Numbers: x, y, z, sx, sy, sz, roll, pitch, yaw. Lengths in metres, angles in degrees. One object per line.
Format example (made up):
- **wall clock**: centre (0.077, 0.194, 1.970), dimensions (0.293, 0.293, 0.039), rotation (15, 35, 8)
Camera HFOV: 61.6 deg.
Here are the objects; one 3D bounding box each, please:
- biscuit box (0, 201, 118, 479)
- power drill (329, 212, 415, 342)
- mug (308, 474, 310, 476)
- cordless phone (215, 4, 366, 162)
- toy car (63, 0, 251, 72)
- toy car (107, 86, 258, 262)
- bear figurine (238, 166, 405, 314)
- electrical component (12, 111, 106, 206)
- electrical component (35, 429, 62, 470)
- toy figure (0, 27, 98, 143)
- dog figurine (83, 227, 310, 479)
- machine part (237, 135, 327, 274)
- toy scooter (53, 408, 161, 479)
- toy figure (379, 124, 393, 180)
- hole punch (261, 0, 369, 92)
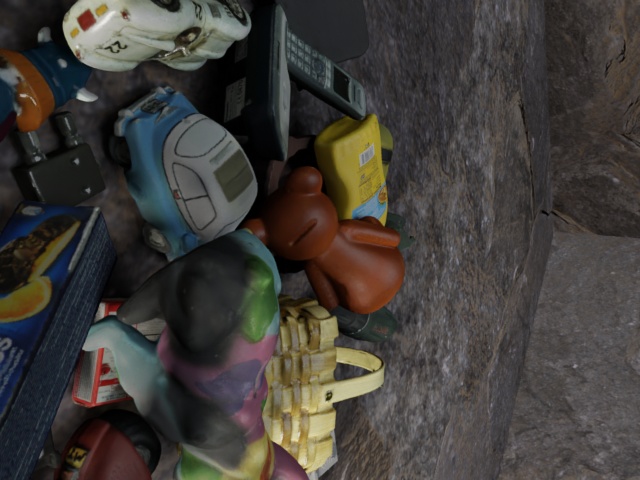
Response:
- **biscuit box**: centre (-0.192, 0.067, 0.337), dimensions (0.062, 0.059, 0.203), rotation (96, -1, -49)
- **power drill**: centre (0.083, 0.059, 0.859), dimensions (0.231, 0.086, 0.207), rotation (46, 52, -54)
- **mug**: centre (-0.081, 0.288, 0.637), dimensions (0.107, 0.081, 0.109), rotation (-16, 145, -49)
- **cordless phone**: centre (-0.016, -0.146, 0.580), dimensions (0.184, 0.089, 0.146), rotation (18, 63, -42)
- **toy car**: centre (-0.122, -0.174, 0.442), dimensions (0.056, 0.073, 0.202), rotation (63, 24, -6)
- **toy car**: centre (-0.110, -0.057, 0.491), dimensions (0.109, 0.103, 0.161), rotation (-53, 139, -43)
- **bear figurine**: centre (0.000, -0.001, 0.589), dimensions (0.195, 0.132, 0.120), rotation (36, 97, -28)
- **electrical component**: centre (-0.199, -0.048, 0.419), dimensions (0.063, 0.021, 0.093), rotation (-44, 131, -49)
- **electrical component**: centre (-0.241, 0.142, 0.357), dimensions (0.119, 0.048, 0.074), rotation (-16, 108, -59)
- **toy figure**: centre (-0.216, -0.095, 0.349), dimensions (0.154, 0.058, 0.064), rotation (-49, 140, -51)
- **dog figurine**: centre (-0.068, 0.123, 0.425), dimensions (0.219, 0.191, 0.108), rotation (55, 26, -1)
- **machine part**: centre (-0.039, -0.046, 0.657), dimensions (0.179, 0.056, 0.179), rotation (-19, 112, -58)
- **toy scooter**: centre (-0.185, 0.241, 0.442), dimensions (0.135, 0.075, 0.183), rotation (-42, 134, -52)
- **toy figure**: centre (0.060, -0.083, 0.784), dimensions (0.082, 0.089, 0.180), rotation (-8, 100, -78)
- **hole punch**: centre (-0.017, -0.266, 0.646), dimensions (0.116, 0.092, 0.142), rotation (-25, 124, -22)
